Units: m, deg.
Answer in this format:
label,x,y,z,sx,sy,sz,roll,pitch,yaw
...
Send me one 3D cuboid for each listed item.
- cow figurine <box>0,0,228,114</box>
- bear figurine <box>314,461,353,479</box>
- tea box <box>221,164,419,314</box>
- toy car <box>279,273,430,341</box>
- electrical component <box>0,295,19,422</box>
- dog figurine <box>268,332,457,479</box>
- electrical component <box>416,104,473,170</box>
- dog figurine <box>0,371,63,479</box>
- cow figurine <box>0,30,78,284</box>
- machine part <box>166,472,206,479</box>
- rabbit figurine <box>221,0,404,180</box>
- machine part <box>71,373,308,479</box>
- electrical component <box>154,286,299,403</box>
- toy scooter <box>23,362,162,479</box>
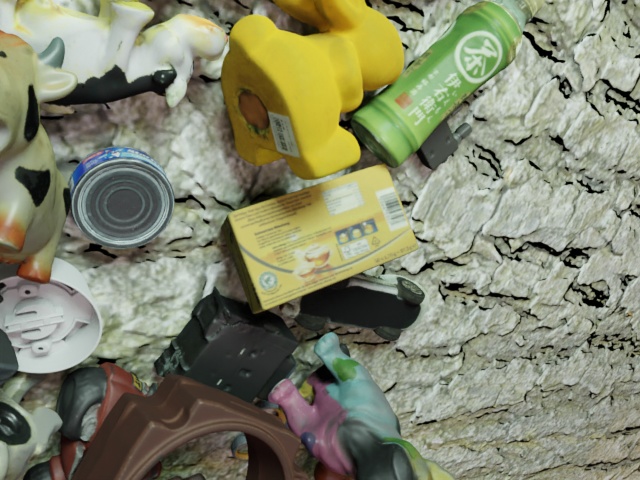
label,x,y,z,sx,sy,sz,roll,pitch,yaw
cow figurine,-0.156,-0.135,0.400,0.167,0.068,0.098,3,120,-26
bear figurine,-0.011,0.343,0.710,0.196,0.120,0.131,-46,124,-1
tea box,-0.001,-0.002,0.532,0.170,0.068,0.098,-18,85,-17
toy car,0.045,0.070,0.630,0.201,0.056,0.073,14,114,-32
electrical component,-0.254,0.084,0.371,0.048,0.119,0.074,-38,150,8
dog figurine,0.051,0.221,0.584,0.108,0.219,0.191,-40,155,-8
electrical component,0.125,-0.110,0.595,0.094,0.021,0.063,-40,128,-4
dog figurine,-0.322,0.190,0.430,0.190,0.172,0.121,-49,117,-5
cow figurine,-0.208,-0.054,0.351,0.085,0.195,0.127,12,69,-13
machine part,-0.199,0.329,0.602,0.179,0.056,0.179,-25,149,-16
rabbit figurine,0.000,-0.155,0.466,0.173,0.122,0.162,-32,118,-28
machine part,-0.122,0.245,0.503,0.200,0.087,0.201,36,76,-34
electrical component,-0.091,0.127,0.586,0.134,0.058,0.115,31,100,-36
toy scooter,-0.212,0.207,0.554,0.135,0.075,0.183,17,109,-35
